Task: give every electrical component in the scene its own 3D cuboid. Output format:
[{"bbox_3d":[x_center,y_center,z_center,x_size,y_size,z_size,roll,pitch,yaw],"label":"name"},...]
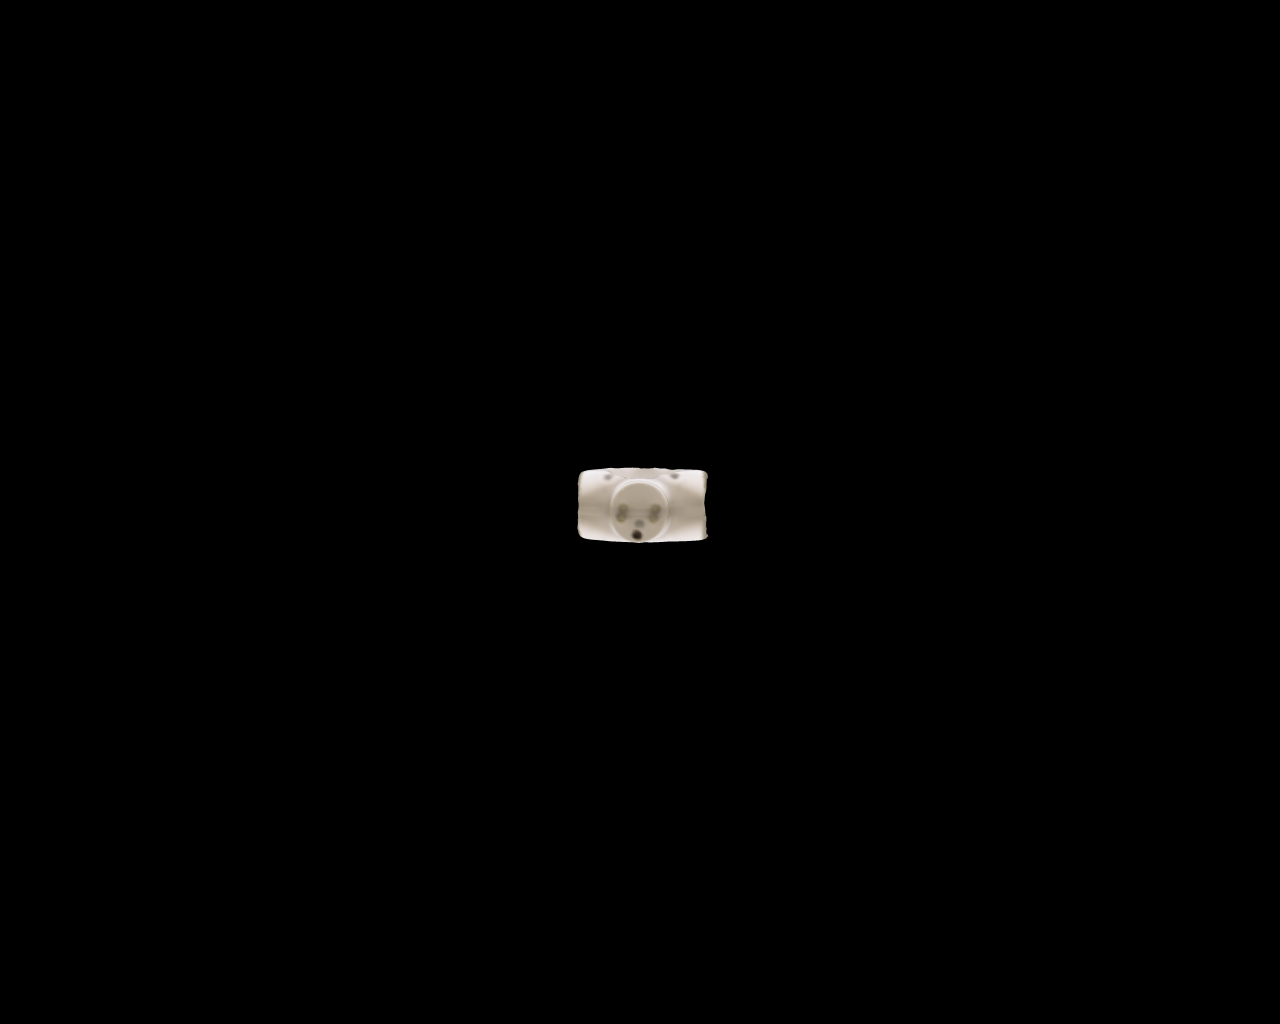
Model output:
[{"bbox_3d":[0.001,-0.003,0.650,0.077,0.044,0.079,1,8,5],"label":"electrical component"}]
